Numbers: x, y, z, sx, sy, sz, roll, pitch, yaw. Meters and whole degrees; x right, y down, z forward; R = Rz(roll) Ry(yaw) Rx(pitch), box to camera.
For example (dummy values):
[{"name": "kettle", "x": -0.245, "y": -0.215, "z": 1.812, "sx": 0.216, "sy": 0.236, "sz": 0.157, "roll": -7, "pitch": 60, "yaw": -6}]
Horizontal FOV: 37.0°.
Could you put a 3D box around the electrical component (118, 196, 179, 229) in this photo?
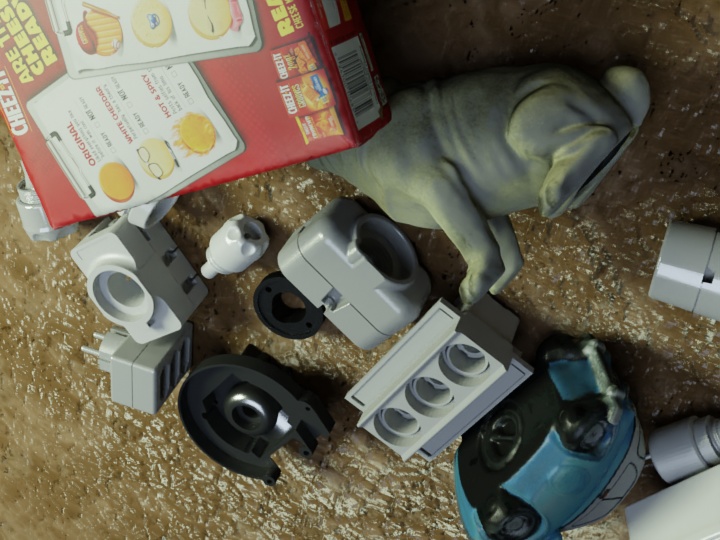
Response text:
[{"name": "electrical component", "x": -0.161, "y": -0.062, "z": 0.768, "sx": 0.055, "sy": 0.048, "sz": 0.066, "roll": 39, "pitch": 128, "yaw": 4}]

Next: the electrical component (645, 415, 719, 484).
[{"name": "electrical component", "x": 0.234, "y": 0.118, "z": 0.732, "sx": 0.078, "sy": 0.040, "sz": 0.040, "roll": -29, "pitch": 108, "yaw": 34}]

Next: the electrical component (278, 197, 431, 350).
[{"name": "electrical component", "x": 0.000, "y": 0.000, "z": 0.738, "sx": 0.095, "sy": 0.053, "sz": 0.059, "roll": 45, "pitch": 127, "yaw": -11}]

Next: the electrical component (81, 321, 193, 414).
[{"name": "electrical component", "x": -0.181, "y": 0.067, "z": 0.848, "sx": 0.077, "sy": 0.065, "sz": 0.047, "roll": 16, "pitch": 127, "yaw": 11}]

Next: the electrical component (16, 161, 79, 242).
[{"name": "electrical component", "x": -0.236, "y": -0.056, "z": 0.803, "sx": 0.043, "sy": 0.043, "sz": 0.062, "roll": 2, "pitch": 121, "yaw": 21}]

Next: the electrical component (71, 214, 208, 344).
[{"name": "electrical component", "x": -0.167, "y": 0.005, "z": 0.807, "sx": 0.050, "sy": 0.055, "sz": 0.089, "roll": -21, "pitch": 112, "yaw": 32}]

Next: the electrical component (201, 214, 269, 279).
[{"name": "electrical component", "x": -0.095, "y": -0.013, "z": 0.780, "sx": 0.035, "sy": 0.035, "sz": 0.061, "roll": 44, "pitch": 129, "yaw": -10}]

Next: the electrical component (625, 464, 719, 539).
[{"name": "electrical component", "x": 0.258, "y": 0.182, "z": 0.733, "sx": 0.109, "sy": 0.056, "sz": 0.109, "roll": 28, "pitch": 133, "yaw": -30}]

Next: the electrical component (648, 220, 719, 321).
[{"name": "electrical component", "x": 0.206, "y": -0.001, "z": 0.655, "sx": 0.047, "sy": 0.055, "sz": 0.055, "roll": 16, "pitch": 127, "yaw": 16}]

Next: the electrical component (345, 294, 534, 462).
[{"name": "electrical component", "x": 0.057, "y": 0.072, "z": 0.758, "sx": 0.079, "sy": 0.063, "sz": 0.121, "roll": 38, "pitch": 128, "yaw": -5}]
